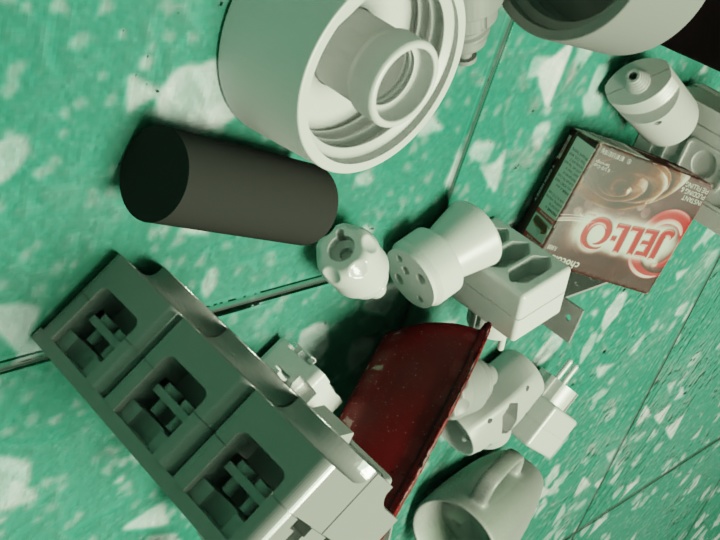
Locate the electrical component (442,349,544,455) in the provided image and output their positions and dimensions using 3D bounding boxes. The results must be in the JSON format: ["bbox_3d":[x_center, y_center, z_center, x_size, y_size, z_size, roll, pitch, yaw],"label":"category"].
[{"bbox_3d":[0.098,0.110,0.819,0.077,0.043,0.079,-36,145,-24],"label":"electrical component"}]

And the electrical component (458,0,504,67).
[{"bbox_3d":[0.049,-0.131,0.515,0.040,0.040,0.078,-38,147,-21],"label":"electrical component"}]

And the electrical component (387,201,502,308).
[{"bbox_3d":[0.049,-0.009,0.635,0.055,0.045,0.045,-34,145,-25],"label":"electrical component"}]

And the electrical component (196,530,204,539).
[{"bbox_3d":[-0.082,0.127,0.603,0.040,0.046,0.040,-33,144,-28],"label":"electrical component"}]

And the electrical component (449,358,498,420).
[{"bbox_3d":[0.073,0.080,0.757,0.062,0.043,0.043,-11,130,-49],"label":"electrical component"}]

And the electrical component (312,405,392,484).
[{"bbox_3d":[-0.039,0.109,0.542,0.096,0.062,0.061,5,118,-53],"label":"electrical component"}]

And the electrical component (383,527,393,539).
[{"bbox_3d":[-0.019,0.186,0.726,0.099,0.064,0.099,-33,144,-28],"label":"electrical component"}]

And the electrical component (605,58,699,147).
[{"bbox_3d":[0.193,-0.114,0.714,0.043,0.043,0.081,-56,148,8],"label":"electrical component"}]

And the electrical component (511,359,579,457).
[{"bbox_3d":[0.152,0.106,0.881,0.076,0.047,0.066,-52,149,1],"label":"electrical component"}]

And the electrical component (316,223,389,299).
[{"bbox_3d":[0.000,0.000,0.591,0.035,0.035,0.061,-49,151,-4],"label":"electrical component"}]

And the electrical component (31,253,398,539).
[{"bbox_3d":[-0.060,0.066,0.470,0.061,0.150,0.089,-46,148,-7],"label":"electrical component"}]

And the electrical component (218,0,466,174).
[{"bbox_3d":[-0.001,-0.093,0.470,0.108,0.060,0.108,-33,144,-28],"label":"electrical component"}]

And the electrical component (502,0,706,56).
[{"bbox_3d":[0.108,-0.157,0.506,0.060,0.108,0.108,-7,128,-41],"label":"electrical component"}]

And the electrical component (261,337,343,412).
[{"bbox_3d":[-0.047,0.076,0.601,0.064,0.042,0.081,-43,148,-12],"label":"electrical component"}]

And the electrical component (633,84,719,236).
[{"bbox_3d":[0.260,-0.077,0.771,0.057,0.113,0.078,-11,130,-44],"label":"electrical component"}]

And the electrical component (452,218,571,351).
[{"bbox_3d":[0.090,0.019,0.695,0.047,0.066,0.076,-28,141,-33],"label":"electrical component"}]
